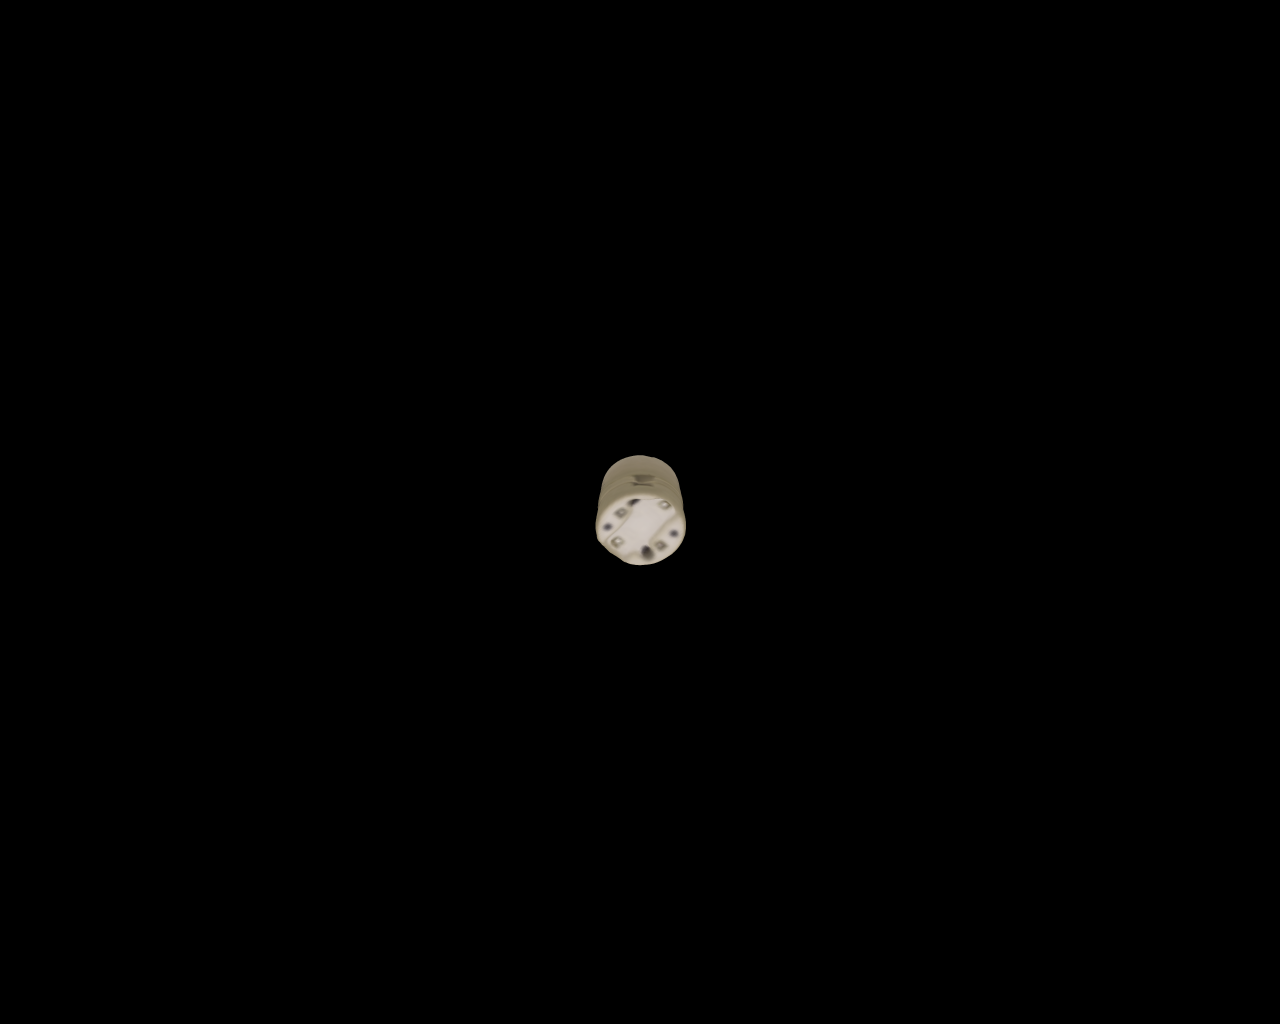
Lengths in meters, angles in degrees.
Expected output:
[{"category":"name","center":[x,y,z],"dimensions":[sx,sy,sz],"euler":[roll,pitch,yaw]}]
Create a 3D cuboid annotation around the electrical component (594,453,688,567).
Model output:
[{"category":"electrical component","center":[0.001,-0.003,0.650],"dimensions":[0.055,0.055,0.047],"euler":[0,36,0]}]
